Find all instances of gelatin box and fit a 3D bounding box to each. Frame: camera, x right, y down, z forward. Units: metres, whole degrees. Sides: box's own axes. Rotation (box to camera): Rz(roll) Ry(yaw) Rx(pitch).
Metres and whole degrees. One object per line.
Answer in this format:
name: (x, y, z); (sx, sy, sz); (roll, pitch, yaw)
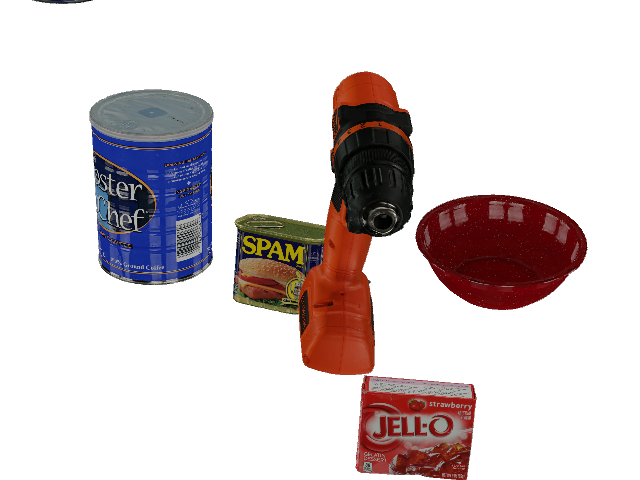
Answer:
gelatin box: (0.074, 0.148, 0.839); (0.089, 0.073, 0.030); (4, 20, 2)

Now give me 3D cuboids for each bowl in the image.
bowl: (0.171, 0.018, 1.028); (0.162, 0.055, 0.162); (-1, 33, 0)

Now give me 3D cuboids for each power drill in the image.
power drill: (0.025, -0.002, 0.733); (0.057, 0.188, 0.184); (8, 31, -5)

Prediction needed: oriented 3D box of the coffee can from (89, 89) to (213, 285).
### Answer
coffee can: (-0.144, -0.047, 0.922); (0.103, 0.140, 0.103); (2, 28, -1)

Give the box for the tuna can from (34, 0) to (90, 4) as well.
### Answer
tuna can: (-0.196, -0.209, 0.794); (0.086, 0.034, 0.086); (6, 36, -5)

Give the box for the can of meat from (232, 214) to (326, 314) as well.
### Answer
can of meat: (-0.039, 0.025, 1.089); (0.102, 0.084, 0.057); (11, 17, 20)
